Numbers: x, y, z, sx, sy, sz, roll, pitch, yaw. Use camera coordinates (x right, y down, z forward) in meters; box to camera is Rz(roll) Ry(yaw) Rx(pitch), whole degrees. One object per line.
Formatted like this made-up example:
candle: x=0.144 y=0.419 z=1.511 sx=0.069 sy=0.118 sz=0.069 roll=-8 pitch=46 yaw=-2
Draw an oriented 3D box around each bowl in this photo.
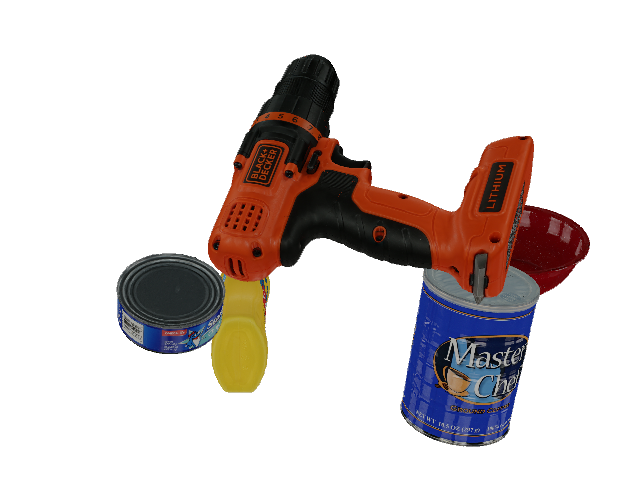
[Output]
bowl: x=0.209 y=0.018 z=1.166 sx=0.162 sy=0.055 sz=0.162 roll=-1 pitch=29 yaw=0

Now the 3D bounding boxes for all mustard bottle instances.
mustard bottle: x=-0.085 y=0.075 z=1.164 sx=0.058 sy=0.096 sz=0.191 roll=-1 pitch=28 yaw=-1

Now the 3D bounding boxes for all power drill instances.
power drill: x=0.038 y=-0.042 z=0.687 sx=0.188 sy=0.184 sz=0.057 roll=9 pitch=-34 yaw=15

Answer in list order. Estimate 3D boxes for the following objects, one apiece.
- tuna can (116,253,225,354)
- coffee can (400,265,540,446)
tuna can: x=-0.120 y=0.051 z=0.856 sx=0.086 sy=0.034 sz=0.086 roll=5 pitch=40 yaw=-5
coffee can: x=0.133 y=0.098 z=0.959 sx=0.103 sy=0.140 sz=0.103 roll=6 pitch=22 yaw=-3
